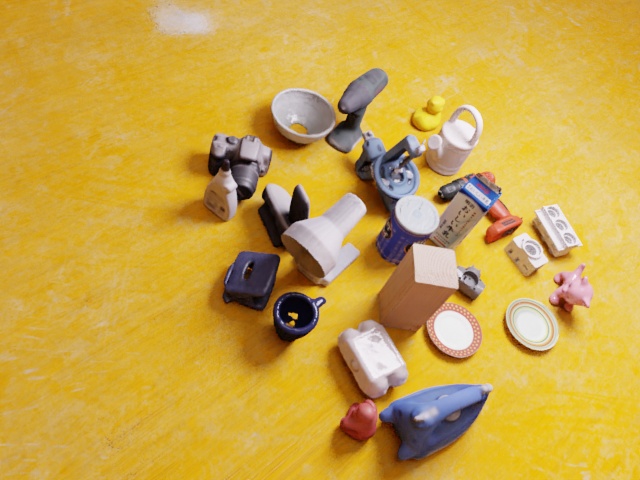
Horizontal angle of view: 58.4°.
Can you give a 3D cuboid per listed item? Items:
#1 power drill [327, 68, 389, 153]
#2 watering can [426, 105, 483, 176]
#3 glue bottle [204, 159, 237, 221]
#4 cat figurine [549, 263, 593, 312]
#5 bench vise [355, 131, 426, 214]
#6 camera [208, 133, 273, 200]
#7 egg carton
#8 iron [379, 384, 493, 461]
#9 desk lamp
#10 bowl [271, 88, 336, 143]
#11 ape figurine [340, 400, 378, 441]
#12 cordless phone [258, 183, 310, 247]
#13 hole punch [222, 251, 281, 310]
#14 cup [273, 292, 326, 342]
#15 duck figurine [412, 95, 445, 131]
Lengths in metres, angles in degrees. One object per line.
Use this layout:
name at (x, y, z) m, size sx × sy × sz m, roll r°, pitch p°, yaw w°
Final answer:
power drill at (0.087, -0.320, 1.419) m, size 0.075 × 0.208 × 0.230 m, roll 32°, pitch 55°, yaw 6°
watering can at (0.348, -0.258, 1.466) m, size 0.101 × 0.194 × 0.173 m, roll 38°, pitch 56°, yaw 10°
glue bottle at (-0.207, -0.114, 1.223) m, size 0.078 × 0.173 × 0.037 m, roll 38°, pitch 56°, yaw 10°
cat figurine at (0.606, 0.111, 1.354) m, size 0.067 × 0.117 × 0.128 m, roll 26°, pitch 55°, yaw 1°
bench vise at (0.160, -0.187, 1.349) m, size 0.207 × 0.219 × 0.122 m, roll 43°, pitch 57°, yaw 13°
camera at (-0.187, -0.169, 1.308) m, size 0.143 × 0.100 × 0.137 m, roll 12°, pitch 56°, yaw -9°
egg carton at (0.104, 0.239, 1.154) m, size 0.107 × 0.069 × 0.150 m, roll -20°, pitch 66°, yaw -26°
iron at (0.251, 0.321, 1.101) m, size 0.259 × 0.141 × 0.118 m, roll -17°, pitch 64°, yaw -25°
desk lamp at (0.011, 0.004, 1.188) m, size 0.118 × 0.213 × 0.204 m, roll 41°, pitch 57°, yaw 11°
bowl at (-0.047, -0.301, 1.449) m, size 0.167 × 0.074 × 0.167 m, roll 8°, pitch 57°, yaw -12°
ape figurine at (0.079, 0.333, 1.073) m, size 0.078 × 0.092 × 0.076 m, roll -9°, pitch 62°, yaw -21°
cordless phone at (-0.064, -0.082, 1.238) m, size 0.094 × 0.185 × 0.147 m, roll -20°, pitch 66°, yaw -26°
hole punch at (-0.141, 0.077, 1.171) m, size 0.101 × 0.091 × 0.109 m, roll 19°, pitch 55°, yaw -4°
cup at (-0.045, 0.157, 1.146) m, size 0.118 × 0.095 × 0.091 m, roll -25°, pitch 68°, yaw -28°
duck figurine at (0.307, -0.358, 1.583) m, size 0.077 × 0.086 × 0.105 m, roll 44°, pitch 57°, yaw 13°
